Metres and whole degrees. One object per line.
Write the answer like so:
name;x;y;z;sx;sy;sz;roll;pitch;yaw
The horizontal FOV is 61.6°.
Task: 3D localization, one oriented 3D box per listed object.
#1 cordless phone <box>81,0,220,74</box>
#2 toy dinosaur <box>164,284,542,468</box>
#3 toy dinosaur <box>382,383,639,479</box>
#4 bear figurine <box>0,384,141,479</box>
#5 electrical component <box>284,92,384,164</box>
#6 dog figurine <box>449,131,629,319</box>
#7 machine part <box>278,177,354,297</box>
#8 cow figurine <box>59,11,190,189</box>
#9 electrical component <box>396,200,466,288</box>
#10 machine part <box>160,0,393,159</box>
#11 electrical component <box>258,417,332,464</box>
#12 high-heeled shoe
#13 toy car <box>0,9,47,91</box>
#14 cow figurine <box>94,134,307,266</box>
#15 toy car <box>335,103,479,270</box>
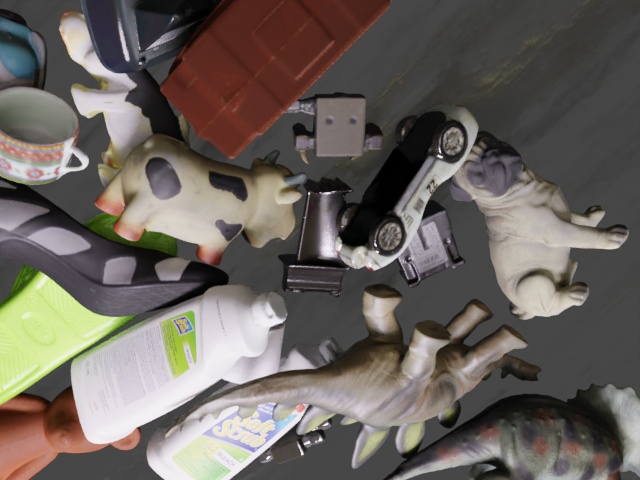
cordless phone;-0.167;-0.243;0.448;0.089;0.146;0.184;-28;106;39
toy dinosaur;0.076;0.158;0.605;0.471;0.105;0.198;9;111;-27
toy dinosaur;0.271;0.252;0.654;0.405;0.131;0.192;16;83;-19
bear figurine;-0.313;0.219;0.590;0.196;0.132;0.120;-11;99;3
electrical component;0.015;-0.115;0.563;0.102;0.045;0.078;-8;112;-4
dog figurine;0.209;-0.011;0.609;0.191;0.121;0.172;27;100;-1
machine part;-0.001;-0.002;0.605;0.084;0.039;0.138;9;109;-5
cow figurine;-0.184;-0.136;0.517;0.098;0.068;0.167;-15;114;-11
electrical component;0.109;-0.014;0.610;0.075;0.048;0.119;-22;112;0
machine part;-0.035;-0.172;0.455;0.201;0.201;0.087;-44;105;8
electrical component;-0.031;0.249;0.670;0.094;0.063;0.021;-27;91;16
high-heeled shoe;-0.217;-0.005;0.516;0.249;0.086;0.145;0;65;-30
toy car;-0.336;-0.163;0.470;0.161;0.103;0.109;17;104;-15
cow figurine;-0.099;-0.044;0.530;0.194;0.086;0.127;22;107;-46
toy car;0.087;-0.056;0.558;0.056;0.074;0.201;38;83;-36
